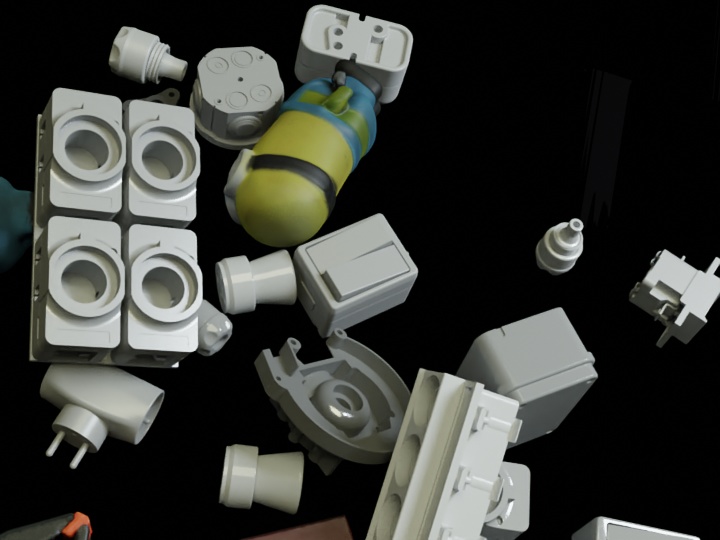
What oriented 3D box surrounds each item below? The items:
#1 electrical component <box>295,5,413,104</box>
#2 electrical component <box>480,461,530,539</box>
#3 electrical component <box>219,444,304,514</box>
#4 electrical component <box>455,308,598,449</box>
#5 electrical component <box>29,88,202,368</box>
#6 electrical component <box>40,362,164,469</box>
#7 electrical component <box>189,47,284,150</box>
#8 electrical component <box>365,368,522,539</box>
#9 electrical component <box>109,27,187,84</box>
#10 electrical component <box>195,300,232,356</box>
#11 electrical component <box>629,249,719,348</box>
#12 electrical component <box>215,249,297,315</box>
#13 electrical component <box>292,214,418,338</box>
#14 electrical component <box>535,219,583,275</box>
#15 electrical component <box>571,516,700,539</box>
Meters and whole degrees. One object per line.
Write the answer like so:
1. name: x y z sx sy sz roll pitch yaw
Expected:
1. electrical component: -0.007 -0.187 0.951 0.095 0.059 0.053 14 60 -4
2. electrical component: 0.074 0.164 0.781 0.089 0.055 0.050 10 61 -6
3. electrical component: -0.070 0.149 0.766 0.055 0.045 0.045 8 61 -7
4. electrical component: 0.118 0.086 0.800 0.078 0.113 0.057 -17 64 -20
5. electrical component: -0.174 -0.030 0.768 0.105 0.060 0.186 5 70 -27
6. electrical component: -0.193 0.103 0.766 0.077 0.043 0.079 26 60 3
7. electrical component: -0.104 -0.147 0.914 0.080 0.051 0.080 5 61 -9
8. electrical component: 0.057 0.134 0.713 0.063 0.079 0.121 20 83 -17
9. electrical component: -0.180 -0.180 0.921 0.062 0.043 0.043 18 60 -3
10. electrical component: -0.129 0.036 0.821 0.061 0.035 0.035 39 62 13
11. electrical component: 0.266 0.020 0.907 0.064 0.042 0.081 34 60 12
12. electrical component: -0.081 0.010 0.839 0.055 0.045 0.045 -9 64 -16
13. electrical component: 0.000 0.000 0.851 0.096 0.061 0.061 -23 69 -22
14. electrical component: 0.170 -0.022 0.898 0.035 0.061 0.035 5 61 -9
15. electrical component: 0.192 0.218 0.774 0.096 0.061 0.061 13 60 -5
